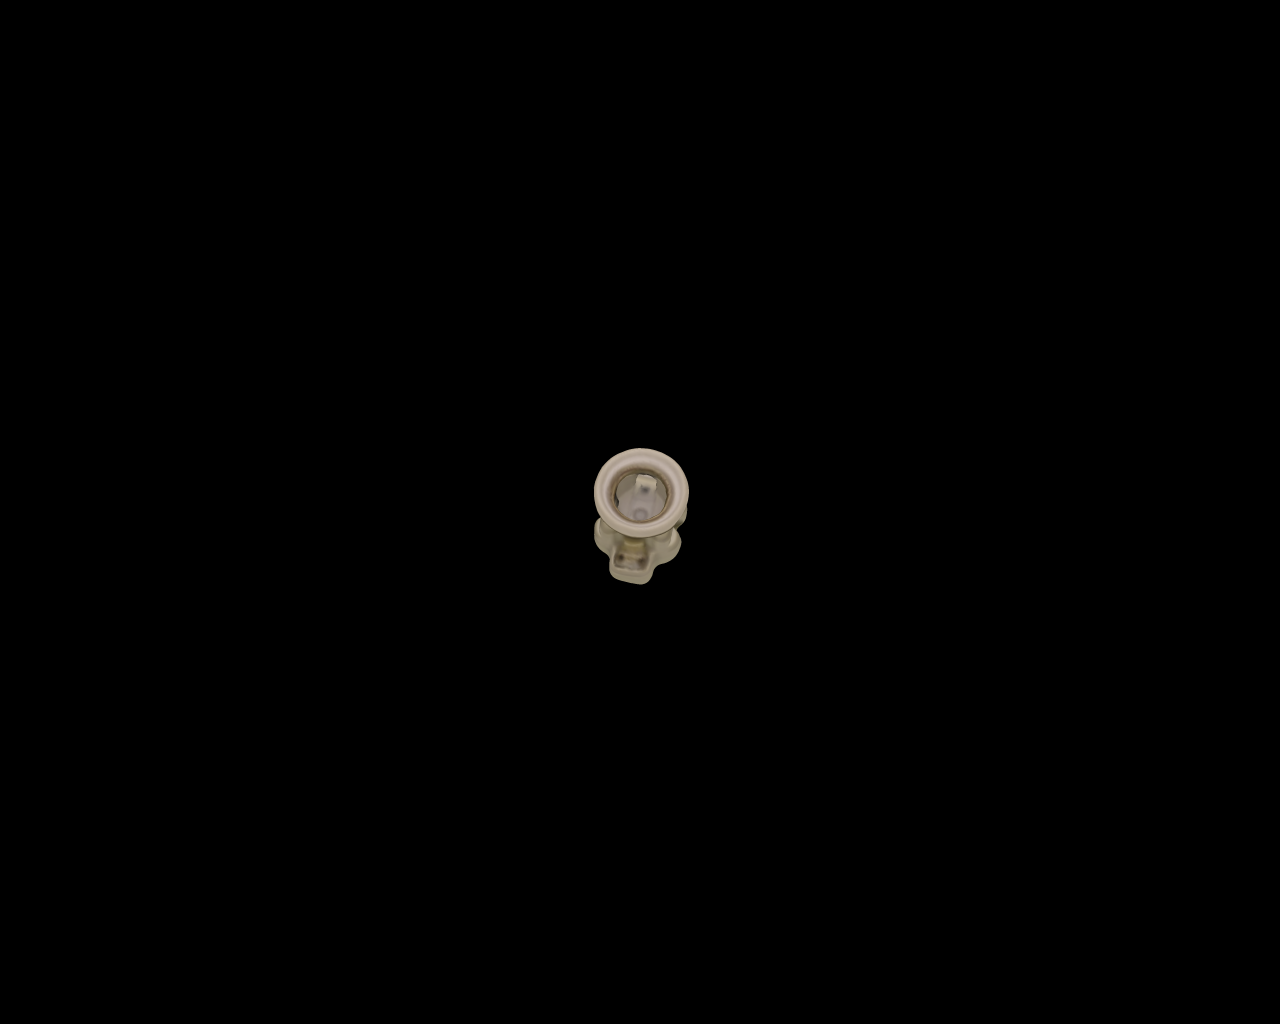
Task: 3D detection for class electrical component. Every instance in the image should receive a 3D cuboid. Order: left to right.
[{"bbox_3d":[0.001,-0.003,0.650,0.058,0.078,0.057,11,-24,5],"label":"electrical component"}]
